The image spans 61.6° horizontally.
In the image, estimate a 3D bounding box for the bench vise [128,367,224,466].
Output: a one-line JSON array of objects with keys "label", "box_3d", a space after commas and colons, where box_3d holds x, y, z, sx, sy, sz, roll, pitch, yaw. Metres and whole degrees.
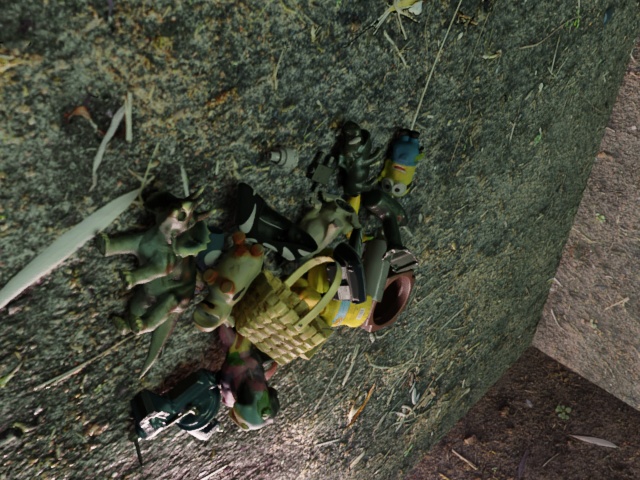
[{"label": "bench vise", "box_3d": [-0.301, 0.397, 1.205, 0.223, 0.129, 0.240, -47, 138, -14]}]

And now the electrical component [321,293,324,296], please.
[{"label": "electrical component", "box_3d": [-0.014, 0.139, 1.392, 0.102, 0.078, 0.045, -22, 109, -47]}]

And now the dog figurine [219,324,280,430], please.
[{"label": "dog figurine", "box_3d": [-0.166, 0.281, 1.192, 0.108, 0.192, 0.219, -12, 111, -25]}]

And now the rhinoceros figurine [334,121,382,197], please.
[{"label": "rhinoceros figurine", "box_3d": [0.081, -0.189, 1.249, 0.112, 0.073, 0.190, -26, 137, -21]}]

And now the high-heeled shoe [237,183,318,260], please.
[{"label": "high-heeled shoe", "box_3d": [-0.085, -0.034, 1.101, 0.248, 0.145, 0.086, 81, 11, -60]}]

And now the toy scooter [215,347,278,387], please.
[{"label": "toy scooter", "box_3d": [-0.182, 0.347, 1.345, 0.184, 0.075, 0.135, -22, 132, -35]}]

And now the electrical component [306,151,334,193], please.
[{"label": "electrical component", "box_3d": [-0.002, -0.152, 1.214, 0.063, 0.021, 0.094, 11, 109, -53]}]

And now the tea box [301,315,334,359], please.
[{"label": "tea box", "box_3d": [-0.029, 0.250, 1.388, 0.098, 0.068, 0.169, -47, 179, -12]}]

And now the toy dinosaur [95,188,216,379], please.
[{"label": "toy dinosaur", "box_3d": [-0.283, 0.068, 0.980, 0.192, 0.131, 0.404, -25, 140, -36]}]

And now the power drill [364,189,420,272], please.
[{"label": "power drill", "box_3d": [0.202, -0.023, 1.422, 0.086, 0.207, 0.231, -19, 147, 25]}]

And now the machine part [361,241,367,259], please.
[{"label": "machine part", "box_3d": [0.073, 0.044, 1.445, 0.139, 0.039, 0.084, -11, 130, -47]}]

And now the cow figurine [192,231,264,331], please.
[{"label": "cow figurine", "box_3d": [-0.182, 0.092, 1.058, 0.195, 0.086, 0.127, -57, 163, -21]}]

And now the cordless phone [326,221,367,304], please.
[{"label": "cordless phone", "box_3d": [0.081, 0.051, 1.312, 0.184, 0.089, 0.146, -69, 155, -51]}]

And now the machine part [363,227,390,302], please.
[{"label": "machine part", "box_3d": [0.153, 0.082, 1.494, 0.079, 0.079, 0.243, 21, 82, -54]}]

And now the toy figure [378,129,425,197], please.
[{"label": "toy figure", "box_3d": [0.217, -0.197, 1.392, 0.089, 0.082, 0.180, -10, 122, -44]}]

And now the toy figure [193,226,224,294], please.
[{"label": "toy figure", "box_3d": [-0.234, 0.048, 1.065, 0.064, 0.058, 0.154, 14, 110, -21]}]

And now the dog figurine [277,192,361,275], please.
[{"label": "dog figurine", "box_3d": [-0.006, -0.006, 1.278, 0.172, 0.121, 0.190, -6, 139, -51]}]

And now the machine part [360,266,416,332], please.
[{"label": "machine part", "box_3d": [0.189, 0.166, 1.637, 0.201, 0.087, 0.200, -10, 124, -44]}]

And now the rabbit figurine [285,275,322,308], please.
[{"label": "rabbit figurine", "box_3d": [-0.109, 0.154, 1.274, 0.173, 0.122, 0.162, 14, 115, -39]}]
